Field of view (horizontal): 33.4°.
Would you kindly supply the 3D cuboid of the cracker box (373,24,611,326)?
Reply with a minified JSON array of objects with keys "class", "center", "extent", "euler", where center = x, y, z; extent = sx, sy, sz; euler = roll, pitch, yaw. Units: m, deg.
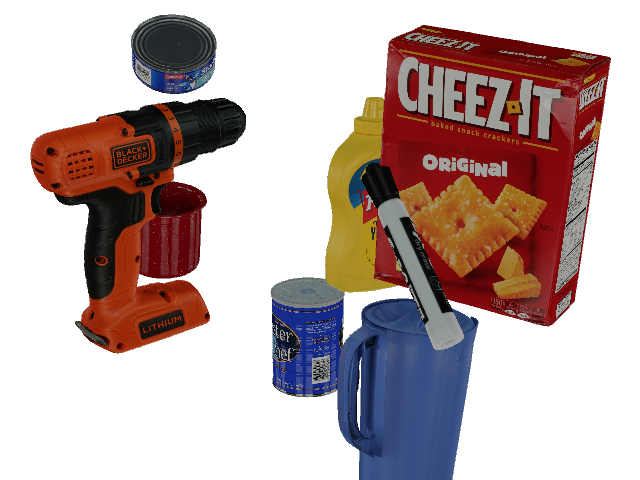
[{"class":"cracker box","center":[0.132,-0.052,0.866],"extent":[0.164,0.214,0.072],"euler":[16,29,28]}]

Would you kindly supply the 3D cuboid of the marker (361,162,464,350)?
[{"class":"marker","center":[0.052,0.006,0.627],"extent":[0.020,0.121,0.020],"euler":[-18,-22,-8]}]

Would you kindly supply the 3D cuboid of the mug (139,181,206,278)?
[{"class":"mug","center":[-0.181,-0.015,1.187],"extent":[0.093,0.081,0.117],"euler":[-17,34,-37]}]

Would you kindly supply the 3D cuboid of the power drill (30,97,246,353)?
[{"class":"power drill","center":[-0.135,-0.016,0.859],"extent":[0.184,0.188,0.057],"euler":[-17,25,-34]}]

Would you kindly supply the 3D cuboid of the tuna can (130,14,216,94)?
[{"class":"tuna can","center":[-0.149,-0.189,1.085],"extent":[0.086,0.086,0.034],"euler":[0,-38,-8]}]

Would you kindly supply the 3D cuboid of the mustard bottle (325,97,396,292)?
[{"class":"mustard bottle","center":[0.052,-0.048,1.074],"extent":[0.096,0.192,0.058],"euler":[-8,18,-29]}]

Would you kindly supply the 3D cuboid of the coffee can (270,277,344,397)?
[{"class":"coffee can","center":[-0.018,0.135,1.500],"extent":[0.103,0.140,0.103],"euler":[0,18,0]}]

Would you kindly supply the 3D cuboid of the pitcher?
[{"class":"pitcher","center":[0.097,0.197,1.239],"extent":[0.149,0.243,0.145],"euler":[6,14,7]}]
